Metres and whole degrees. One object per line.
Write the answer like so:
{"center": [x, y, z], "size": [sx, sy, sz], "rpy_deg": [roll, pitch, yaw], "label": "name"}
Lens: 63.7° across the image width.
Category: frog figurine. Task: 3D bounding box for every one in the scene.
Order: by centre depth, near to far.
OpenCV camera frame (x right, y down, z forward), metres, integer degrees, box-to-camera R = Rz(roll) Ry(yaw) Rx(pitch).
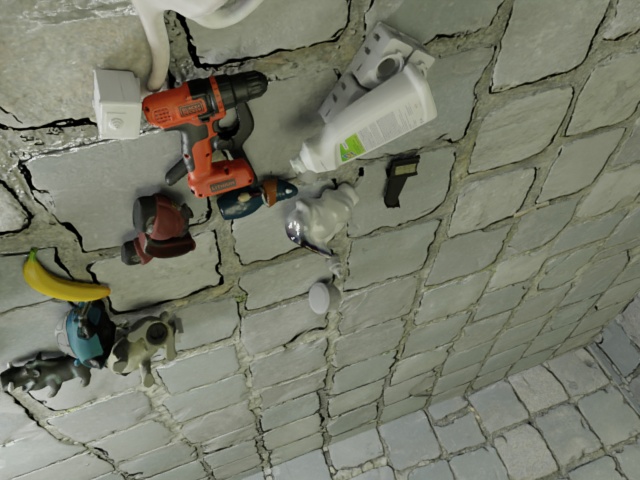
{"center": [0.003, -0.054, 1.081], "size": [0.136, 0.123, 0.160], "rpy_deg": [29, 83, -40], "label": "frog figurine"}

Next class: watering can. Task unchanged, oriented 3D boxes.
{"center": [-0.178, -0.317, 0.608], "size": [0.343, 0.106, 0.222], "rpy_deg": [-34, 145, 29], "label": "watering can"}
